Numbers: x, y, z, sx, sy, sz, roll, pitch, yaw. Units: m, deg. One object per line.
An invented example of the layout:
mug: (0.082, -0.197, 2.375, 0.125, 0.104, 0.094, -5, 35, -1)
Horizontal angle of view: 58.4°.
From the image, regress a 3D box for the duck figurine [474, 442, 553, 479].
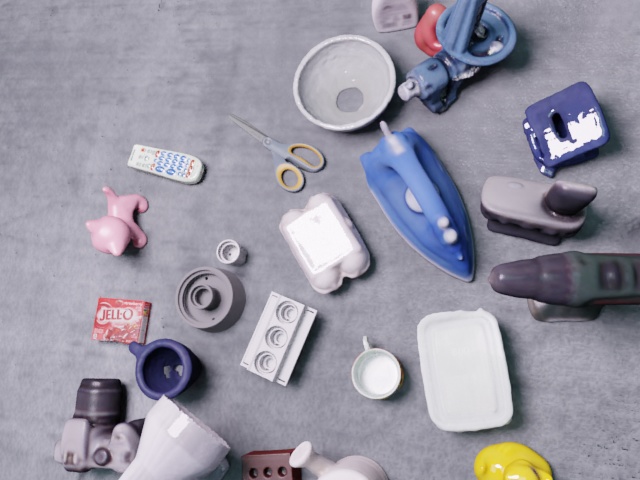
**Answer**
duck figurine: (0.262, 0.316, 0.770, 0.104, 0.086, 0.077, 7, 80, 14)

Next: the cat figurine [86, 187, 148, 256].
cat figurine: (-0.344, -0.027, 0.958, 0.067, 0.118, 0.128, -9, 76, 10)

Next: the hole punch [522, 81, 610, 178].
hole punch: (0.361, -0.163, 0.850, 0.101, 0.091, 0.108, -17, 75, 8)

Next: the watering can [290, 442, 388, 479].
watering can: (0.028, 0.348, 0.757, 0.172, 0.194, 0.101, 25, 84, 16)

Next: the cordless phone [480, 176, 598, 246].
cordless phone: (0.300, -0.062, 0.792, 0.147, 0.185, 0.094, 10, 80, 14)

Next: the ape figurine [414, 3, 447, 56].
ape figurine: (0.189, -0.345, 0.926, 0.076, 0.092, 0.078, 14, 81, 15)

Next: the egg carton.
egg carton: (0.008, 0.003, 0.901, 0.107, 0.069, 0.150, -33, 73, 4)

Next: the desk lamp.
desk lamp: (-0.205, 0.322, 0.803, 0.117, 0.214, 0.203, 34, 87, 17)

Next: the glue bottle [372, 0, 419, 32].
glue bottle: (0.115, -0.395, 0.910, 0.078, 0.173, 0.037, -5, 77, 11)

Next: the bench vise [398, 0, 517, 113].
bench vise: (0.211, -0.285, 0.841, 0.121, 0.220, 0.207, 33, 86, 17)

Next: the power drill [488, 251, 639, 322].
power drill: (0.331, 0.062, 0.746, 0.229, 0.209, 0.075, -4, 77, 11)

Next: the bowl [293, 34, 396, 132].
bowl: (0.045, -0.246, 0.944, 0.167, 0.075, 0.167, -3, 78, 12)

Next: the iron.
iron: (0.156, -0.059, 0.845, 0.118, 0.141, 0.258, -32, 73, 4)

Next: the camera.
camera: (-0.340, 0.288, 0.898, 0.143, 0.101, 0.137, -1, 78, 12)

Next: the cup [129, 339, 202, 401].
cup: (-0.237, 0.196, 0.899, 0.117, 0.095, 0.092, 29, 85, 17)
